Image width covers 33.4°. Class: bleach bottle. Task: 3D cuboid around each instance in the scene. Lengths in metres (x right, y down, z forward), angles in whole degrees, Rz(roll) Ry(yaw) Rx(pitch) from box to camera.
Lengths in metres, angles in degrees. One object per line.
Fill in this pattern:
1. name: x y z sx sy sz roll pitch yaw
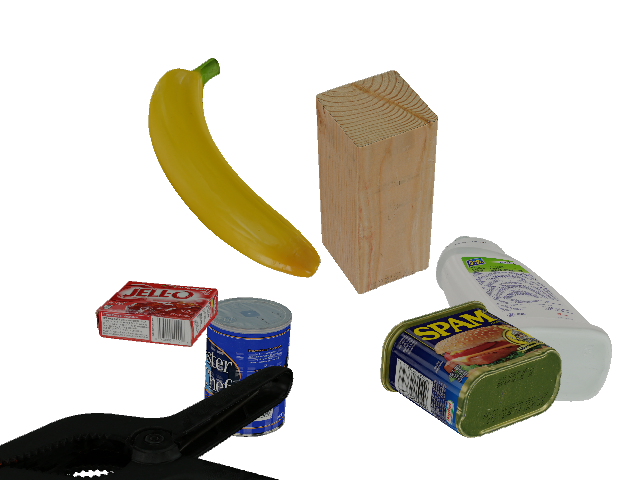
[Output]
1. bleach bottle: 0.169 0.054 0.965 0.102 0.068 0.251 5 21 -9

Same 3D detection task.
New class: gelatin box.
1. gelatin box: -0.144 0.063 0.951 0.089 0.030 0.073 5 19 12

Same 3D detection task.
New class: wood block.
1. wood block: 0.057 -0.056 1.087 0.090 0.206 0.091 -20 48 -17

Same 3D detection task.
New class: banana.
1. banana: -0.066 -0.050 0.683 0.069 0.198 0.037 -17 -33 -15

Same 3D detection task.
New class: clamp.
1. clamp: -0.088 0.119 0.589 0.209 0.036 0.164 -1 21 -11

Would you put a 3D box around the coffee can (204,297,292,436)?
1. coffee can: -0.089 0.152 1.296 0.103 0.140 0.103 4 17 -1

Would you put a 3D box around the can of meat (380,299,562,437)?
1. can of meat: 0.108 0.091 0.759 0.101 0.057 0.084 -13 27 -33
